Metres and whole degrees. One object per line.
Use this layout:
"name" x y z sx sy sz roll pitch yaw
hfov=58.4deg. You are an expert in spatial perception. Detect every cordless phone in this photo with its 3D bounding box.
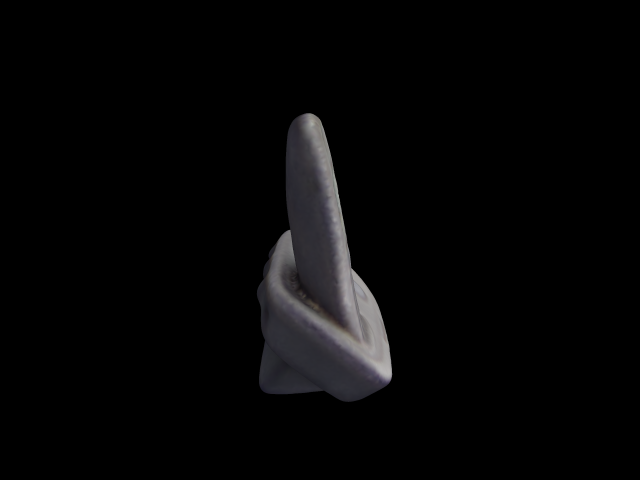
"cordless phone" 0.004 0.001 0.400 0.094 0.185 0.147 -1 19 -2
